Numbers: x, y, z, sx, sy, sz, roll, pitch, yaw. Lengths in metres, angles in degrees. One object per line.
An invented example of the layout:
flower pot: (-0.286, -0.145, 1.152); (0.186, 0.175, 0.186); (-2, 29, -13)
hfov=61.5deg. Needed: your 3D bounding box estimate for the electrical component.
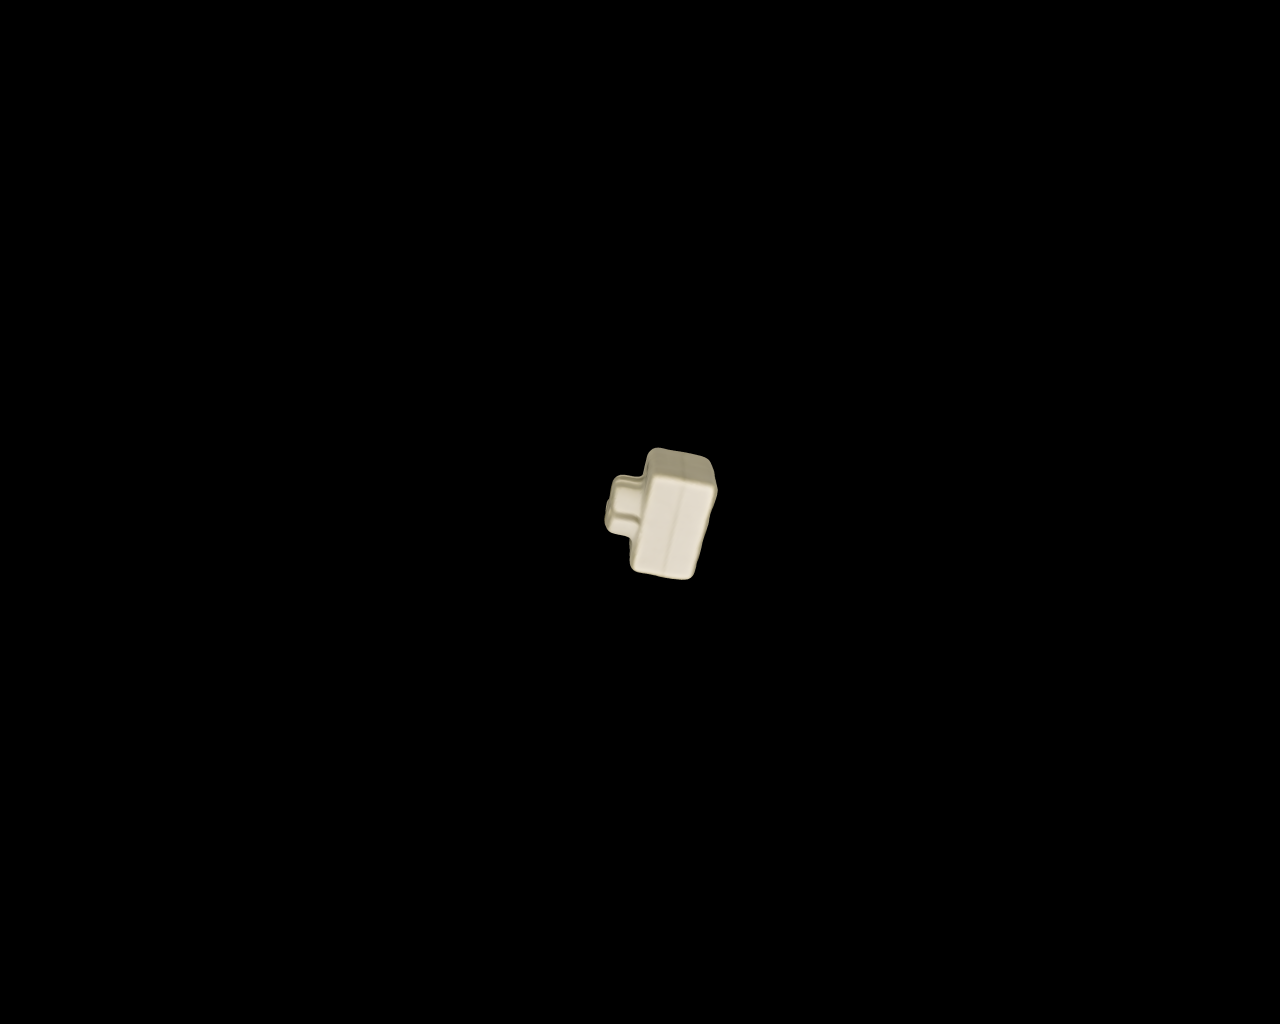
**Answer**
electrical component: (0.001, -0.003, 0.650); (0.077, 0.065, 0.047); (11, 24, -5)
